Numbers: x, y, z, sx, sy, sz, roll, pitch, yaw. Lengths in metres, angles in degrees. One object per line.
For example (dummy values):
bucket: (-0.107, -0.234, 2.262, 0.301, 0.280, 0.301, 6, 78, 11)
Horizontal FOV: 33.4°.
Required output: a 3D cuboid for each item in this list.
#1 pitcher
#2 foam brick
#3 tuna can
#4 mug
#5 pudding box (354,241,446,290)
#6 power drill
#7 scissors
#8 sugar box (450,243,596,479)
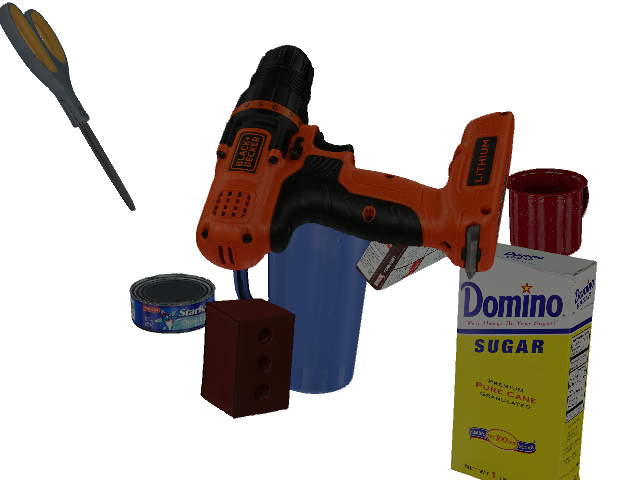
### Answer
pitcher: (-0.015, 0.059, 1.304, 0.149, 0.243, 0.144, 14, 20, 27)
foam brick: (-0.056, 0.088, 0.819, 0.052, 0.078, 0.051, -4, 14, -35)
tuna can: (-0.149, 0.063, 1.077, 0.086, 0.034, 0.086, 1, 18, 0)
mug: (0.268, -0.034, 1.234, 0.117, 0.081, 0.093, -22, 27, -35)
pudding box: (0.098, -0.006, 1.045, 0.113, 0.039, 0.090, -26, -23, -37)
power drill: (0.027, -0.052, 0.687, 0.188, 0.184, 0.057, 6, -36, 12)
scissors: (-0.216, -0.124, 0.940, 0.016, 0.201, 0.096, -27, 26, 10)
sugar box: (0.146, 0.095, 0.783, 0.093, 0.176, 0.048, 11, 21, 36)
